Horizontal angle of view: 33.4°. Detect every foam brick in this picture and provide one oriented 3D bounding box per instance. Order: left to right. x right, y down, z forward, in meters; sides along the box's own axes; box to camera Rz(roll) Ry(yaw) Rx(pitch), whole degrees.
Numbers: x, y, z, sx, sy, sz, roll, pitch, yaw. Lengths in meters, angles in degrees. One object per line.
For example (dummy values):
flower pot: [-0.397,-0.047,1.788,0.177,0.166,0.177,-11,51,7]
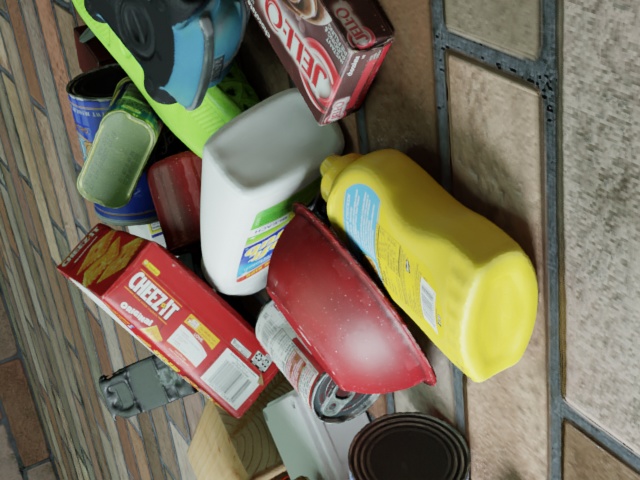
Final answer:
foam brick: [-0.224,-0.195,1.144,0.078,0.053,0.051,51,151,40]

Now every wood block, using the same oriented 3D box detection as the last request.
wood block: [-0.069,0.208,1.085,0.090,0.090,0.206,62,157,19]

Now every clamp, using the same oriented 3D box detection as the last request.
clamp: [-0.123,0.038,1.131,0.164,0.036,0.210,68,160,1]

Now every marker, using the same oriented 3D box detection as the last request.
marker: [-0.006,0.001,0.857,0.020,0.020,0.121,61,156,19]

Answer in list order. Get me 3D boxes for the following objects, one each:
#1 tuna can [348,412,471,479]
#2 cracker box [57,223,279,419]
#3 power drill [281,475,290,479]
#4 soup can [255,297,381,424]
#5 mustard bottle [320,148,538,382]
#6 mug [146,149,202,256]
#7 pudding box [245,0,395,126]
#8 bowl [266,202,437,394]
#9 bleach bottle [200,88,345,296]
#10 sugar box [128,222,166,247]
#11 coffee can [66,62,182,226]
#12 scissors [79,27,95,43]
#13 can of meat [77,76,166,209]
tuna can: [0.063,0.164,0.755,0.086,0.086,0.034,46,150,44]
cracker box: [-0.142,0.065,0.976,0.164,0.072,0.214,45,168,-20]
power drill: [0.017,0.327,1.034,0.188,0.057,0.184,50,158,37]
soup can: [-0.001,0.090,0.860,0.102,0.068,0.068,46,148,45]
mustard bottle: [0.055,-0.003,0.666,0.192,0.058,0.096,45,154,44]
mug: [-0.107,-0.036,0.985,0.117,0.093,0.081,2,-109,-77]
pudding box: [-0.003,-0.145,0.700,0.113,0.039,0.090,62,157,17]
bowl: [0.011,0.053,0.746,0.162,0.055,0.162,52,174,8]
bleach bottle: [-0.048,-0.018,0.859,0.068,0.102,0.251,52,160,15]
sugar box: [-0.203,-0.062,1.220,0.093,0.048,0.176,29,138,58]
coffee can: [-0.193,-0.099,1.088,0.103,0.102,0.140,38,142,52]
scissors: [-0.184,-0.210,1.038,0.096,0.016,0.202,59,145,6]
can of meat: [-0.180,-0.089,0.985,0.084,0.057,0.102,-85,21,-62]
